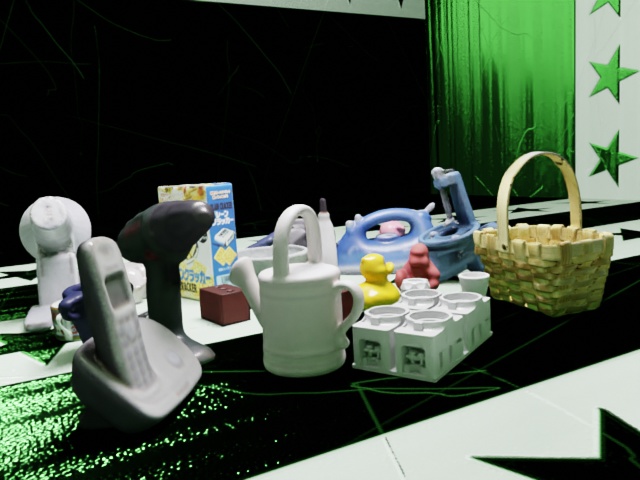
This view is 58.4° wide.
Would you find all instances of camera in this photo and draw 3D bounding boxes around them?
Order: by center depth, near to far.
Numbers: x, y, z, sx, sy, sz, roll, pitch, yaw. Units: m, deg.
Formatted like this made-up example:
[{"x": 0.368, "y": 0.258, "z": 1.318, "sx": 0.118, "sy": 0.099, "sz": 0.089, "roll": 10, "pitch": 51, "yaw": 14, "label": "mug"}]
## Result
[{"x": -0.031, "y": -0.004, "z": 1.477, "sx": 0.136, "sy": 0.101, "sz": 0.143, "roll": -2, "pitch": 8, "yaw": 8, "label": "camera"}]

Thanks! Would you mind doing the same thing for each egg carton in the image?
[{"x": -0.397, "y": 0.084, "z": 1.101, "sx": 0.150, "sy": 0.069, "sz": 0.107, "roll": -3, "pitch": 8, "yaw": 6, "label": "egg carton"}]

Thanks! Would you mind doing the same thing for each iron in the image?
[{"x": 0.138, "y": -0.004, "z": 1.245, "sx": 0.258, "sy": 0.141, "sz": 0.118, "roll": -4, "pitch": 8, "yaw": -4, "label": "iron"}]

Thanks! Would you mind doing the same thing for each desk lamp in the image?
[{"x": -0.453, "y": 0.030, "z": 0.989, "sx": 0.118, "sy": 0.213, "sz": 0.202, "roll": -7, "pitch": 8, "yaw": -21, "label": "desk lamp"}]

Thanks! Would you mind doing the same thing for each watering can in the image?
[{"x": -0.032, "y": 0.055, "z": 0.685, "sx": 0.172, "sy": 0.194, "sz": 0.101, "roll": -2, "pitch": 8, "yaw": 9, "label": "watering can"}]

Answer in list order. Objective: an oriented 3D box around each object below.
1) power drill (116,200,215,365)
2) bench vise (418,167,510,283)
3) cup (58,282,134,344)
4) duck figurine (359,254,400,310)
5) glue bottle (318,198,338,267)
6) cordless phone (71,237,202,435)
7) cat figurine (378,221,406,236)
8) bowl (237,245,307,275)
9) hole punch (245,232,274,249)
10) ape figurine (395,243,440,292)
[{"x": -0.188, "y": 0.052, "z": 0.723, "sx": 0.076, "sy": 0.208, "sz": 0.228, "roll": -10, "pitch": 10, "yaw": -39, "label": "power drill"}, {"x": 0.275, "y": -0.035, "z": 1.125, "sx": 0.208, "sy": 0.220, "sz": 0.121, "roll": -10, "pitch": 10, "yaw": -40, "label": "bench vise"}, {"x": -0.303, "y": 0.110, "z": 0.775, "sx": 0.091, "sy": 0.095, "sz": 0.118, "roll": -1, "pitch": 8, "yaw": 16, "label": "cup"}, {"x": 0.085, "y": 0.066, "z": 0.956, "sx": 0.105, "sy": 0.086, "sz": 0.077, "roll": -8, "pitch": 9, "yaw": -32, "label": "duck figurine"}, {"x": 0.010, "y": 0.004, "z": 1.125, "sx": 0.037, "sy": 0.173, "sz": 0.078, "roll": -5, "pitch": 8, "yaw": -9, "label": "glue bottle"}, {"x": -0.186, "y": 0.083, "z": 0.577, "sx": 0.094, "sy": 0.185, "sz": 0.147, "roll": -3, "pitch": 8, "yaw": 6, "label": "cordless phone"}, {"x": 0.164, "y": -0.007, "z": 1.348, "sx": 0.067, "sy": 0.118, "sz": 0.127, "roll": -4, "pitch": 8, "yaw": -5, "label": "cat figurine"}, {"x": -0.101, "y": 0.058, "z": 1.145, "sx": 0.167, "sy": 0.075, "sz": 0.167, "roll": -3, "pitch": 8, "yaw": 1, "label": "bowl"}, {"x": -0.139, "y": 0.027, "z": 1.327, "sx": 0.101, "sy": 0.091, "sz": 0.109, "roll": -2, "pitch": 8, "yaw": 7, "label": "hole punch"}, {"x": 0.172, "y": 0.052, "z": 1.002, "sx": 0.077, "sy": 0.092, "sz": 0.076, "roll": 1, "pitch": 9, "yaw": 29, "label": "ape figurine"}]
